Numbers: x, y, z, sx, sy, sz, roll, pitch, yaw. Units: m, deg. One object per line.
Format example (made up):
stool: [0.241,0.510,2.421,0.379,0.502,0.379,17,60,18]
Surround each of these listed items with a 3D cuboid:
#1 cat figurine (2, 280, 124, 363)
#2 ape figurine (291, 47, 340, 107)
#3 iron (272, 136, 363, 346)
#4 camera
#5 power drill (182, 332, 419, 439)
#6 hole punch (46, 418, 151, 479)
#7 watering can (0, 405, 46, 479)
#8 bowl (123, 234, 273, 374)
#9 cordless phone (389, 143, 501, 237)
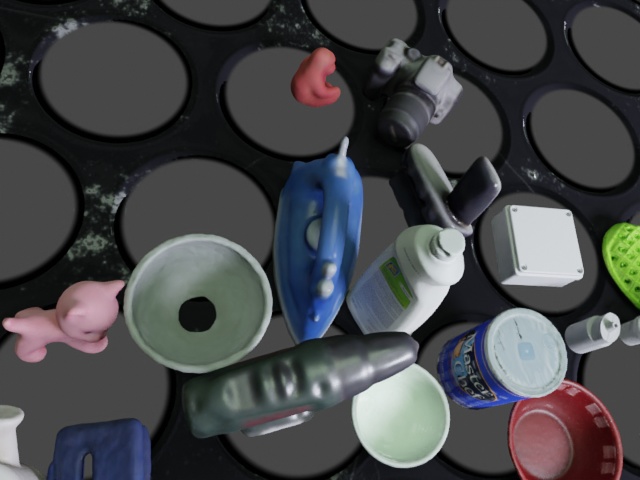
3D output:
cat figurine: [-0.276,0.084,0.627,0.128,0.117,0.067,-8,70,-17]
ape figurine: [-0.002,-0.246,0.847,0.076,0.092,0.078,-8,70,-17]
iron: [0.007,0.003,0.720,0.119,0.141,0.258,9,66,-10]
camera: [0.130,-0.219,0.865,0.143,0.100,0.137,34,64,1]
power drill: [-0.030,0.156,0.611,0.230,0.208,0.075,-12,71,-18]
hole punch: [-0.228,0.244,0.589,0.101,0.091,0.108,-2,69,-15]
watering can: [-0.311,0.241,0.512,0.101,0.194,0.173,-10,71,-17]
bowl: [-0.144,0.081,0.686,0.168,0.074,0.167,5,67,-12]
cordless phone: [0.178,-0.085,0.775,0.094,0.185,0.147,-21,75,-21]
